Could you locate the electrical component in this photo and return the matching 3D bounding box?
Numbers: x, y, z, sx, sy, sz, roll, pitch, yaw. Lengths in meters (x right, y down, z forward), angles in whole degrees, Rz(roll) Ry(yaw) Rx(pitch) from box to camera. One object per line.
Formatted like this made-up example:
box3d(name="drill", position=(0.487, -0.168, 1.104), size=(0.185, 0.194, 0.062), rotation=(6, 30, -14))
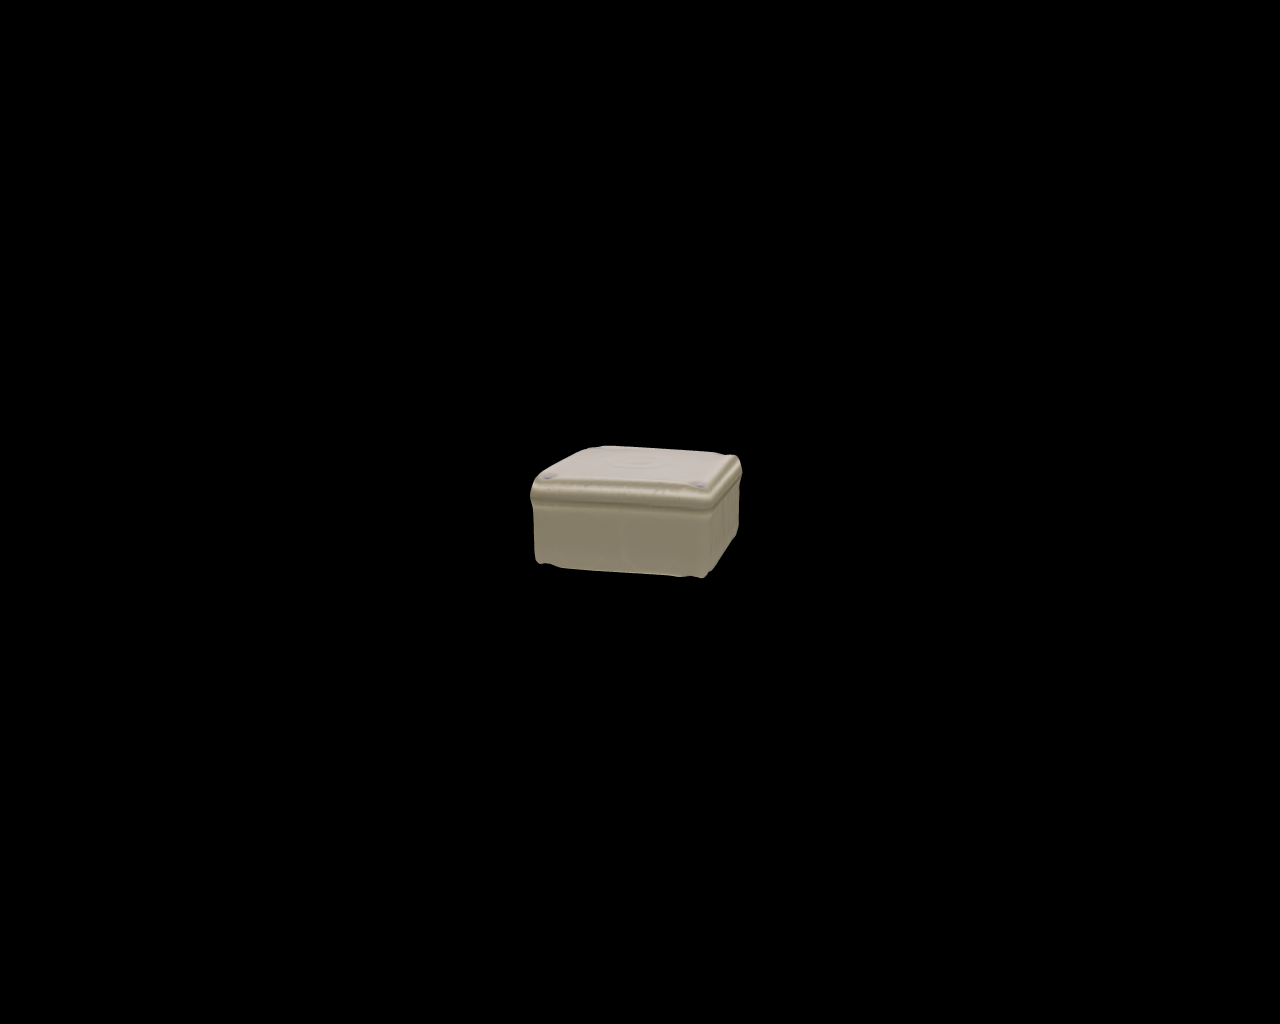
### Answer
box3d(name="electrical component", position=(0.001, -0.003, 0.650), size=(0.109, 0.056, 0.109), rotation=(4, 15, 15))
